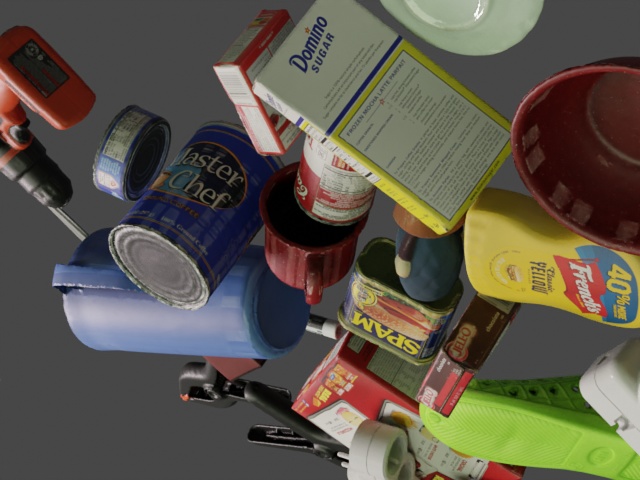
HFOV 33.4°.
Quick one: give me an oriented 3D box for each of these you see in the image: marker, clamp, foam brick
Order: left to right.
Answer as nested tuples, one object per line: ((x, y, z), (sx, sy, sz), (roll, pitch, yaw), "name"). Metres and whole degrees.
((-0.125, 0.166, 1.287), (0.172, 0.039, 0.120), (-13, 126, 44), "clamp")
((-0.087, 0.114, 1.179), (0.051, 0.053, 0.078), (42, 145, -10), "foam brick")
((-0.032, 0.080, 1.119), (0.121, 0.020, 0.020), (14, 141, 27), "marker")
((0.003, 0.227, 1.230), (0.210, 0.036, 0.164), (16, 152, 14), "clamp")

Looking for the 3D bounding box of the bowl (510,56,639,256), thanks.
((0.210, -0.064, 0.700), (0.162, 0.055, 0.162), (23, 145, 17), "bowl")

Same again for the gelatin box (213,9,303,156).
((-0.037, -0.121, 0.826), (0.030, 0.073, 0.089), (6, 138, 37), "gelatin box")

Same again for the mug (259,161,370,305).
((-0.006, 0.001, 0.921), (0.093, 0.117, 0.081), (-2, 149, -5), "mug")

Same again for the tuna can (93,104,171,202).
((-0.172, -0.079, 0.984), (0.034, 0.086, 0.086), (24, 145, 11), "tuna can")

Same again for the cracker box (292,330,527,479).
((0.094, 0.181, 1.090), (0.213, 0.072, 0.164), (33, 148, 0), "cracker box")

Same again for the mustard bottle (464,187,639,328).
((0.207, 0.020, 0.805), (0.192, 0.058, 0.096), (14, 137, 28), "mustard bottle")

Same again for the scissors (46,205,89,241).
((-0.259, 0.023, 1.247), (0.201, 0.016, 0.096), (38, 146, -4), "scissors")

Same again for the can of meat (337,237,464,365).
((0.073, 0.054, 0.965), (0.102, 0.057, 0.084), (27, 143, 10), "can of meat")

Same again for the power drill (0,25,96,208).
((-0.294, -0.119, 1.063), (0.184, 0.057, 0.188), (45, 145, -15), "power drill")

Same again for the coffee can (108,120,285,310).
((-0.105, -0.023, 0.945), (0.103, 0.140, 0.103), (23, 145, 17), "coffee can")

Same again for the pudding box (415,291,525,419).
((0.129, 0.084, 0.901), (0.039, 0.113, 0.090), (33, 146, 11), "pudding box")

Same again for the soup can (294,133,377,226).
((0.020, -0.067, 0.849), (0.068, 0.068, 0.102), (29, 146, 9), "soup can")

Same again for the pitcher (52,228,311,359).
((-0.140, 0.055, 1.079), (0.243, 0.149, 0.145), (2, 123, 35), "pitcher")

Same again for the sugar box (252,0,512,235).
((0.048, -0.092, 0.768), (0.176, 0.093, 0.048), (38, 173, -1), "sugar box")
